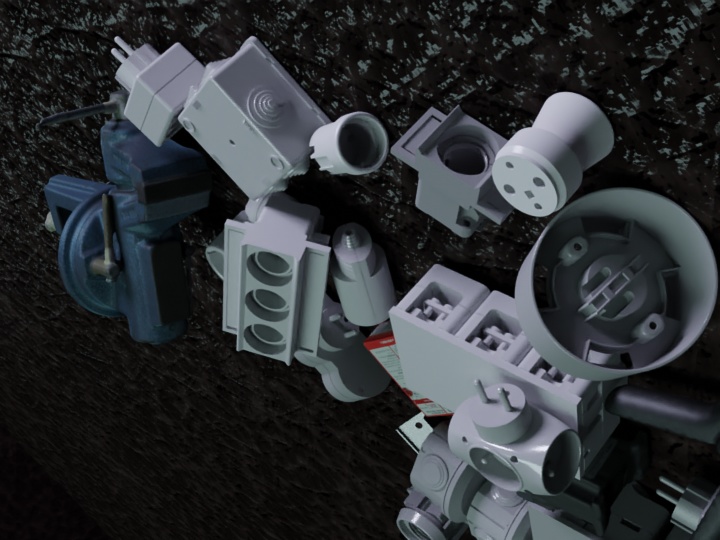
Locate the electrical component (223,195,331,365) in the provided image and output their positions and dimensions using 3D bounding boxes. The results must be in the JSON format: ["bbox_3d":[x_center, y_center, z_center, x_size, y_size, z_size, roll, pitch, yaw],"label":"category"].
[{"bbox_3d":[-0.062,0.007,0.825,0.079,0.063,0.121,16,137,6],"label":"electrical component"}]

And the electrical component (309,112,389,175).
[{"bbox_3d":[-0.009,-0.082,0.716,0.040,0.040,0.046,53,158,-18],"label":"electrical component"}]

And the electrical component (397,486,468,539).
[{"bbox_3d":[0.072,0.237,1.038,0.078,0.057,0.058,14,141,45],"label":"electrical component"}]

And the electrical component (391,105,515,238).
[{"bbox_3d":[0.062,-0.057,0.652,0.081,0.042,0.063,36,154,17],"label":"electrical component"}]

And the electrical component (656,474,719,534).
[{"bbox_3d":[0.235,0.163,0.722,0.077,0.047,0.065,29,150,27],"label":"electrical component"}]

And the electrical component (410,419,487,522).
[{"bbox_3d":[0.085,0.165,0.896,0.051,0.080,0.080,31,151,34],"label":"electrical component"}]

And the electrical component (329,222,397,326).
[{"bbox_3d":[0.000,0.000,0.815,0.043,0.043,0.081,24,147,34],"label":"electrical component"}]

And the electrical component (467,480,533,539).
[{"bbox_3d":[0.130,0.200,0.885,0.051,0.080,0.080,31,151,34],"label":"electrical component"}]

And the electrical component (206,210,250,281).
[{"bbox_3d":[-0.099,-0.015,0.924,0.055,0.047,0.055,33,151,21],"label":"electrical component"}]

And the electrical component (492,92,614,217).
[{"bbox_3d":[0.103,-0.061,0.574,0.045,0.055,0.045,33,151,21],"label":"electrical component"}]

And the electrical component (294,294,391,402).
[{"bbox_3d":[-0.025,0.052,0.913,0.138,0.052,0.074,48,153,-8],"label":"electrical component"}]

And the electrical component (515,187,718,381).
[{"bbox_3d":[0.137,0.011,0.589,0.099,0.099,0.064,42,159,4],"label":"electrical component"}]

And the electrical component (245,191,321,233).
[{"bbox_3d":[-0.058,-0.041,0.847,0.061,0.035,0.035,30,150,20],"label":"electrical component"}]

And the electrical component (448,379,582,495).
[{"bbox_3d":[0.093,0.100,0.688,0.077,0.044,0.079,15,142,44],"label":"electrical component"}]

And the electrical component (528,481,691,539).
[{"bbox_3d":[0.225,0.225,0.808,0.186,0.060,0.105,24,147,33],"label":"electrical component"}]

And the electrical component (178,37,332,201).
[{"bbox_3d":[-0.076,-0.104,0.765,0.099,0.048,0.100,48,153,-7],"label":"electrical component"}]

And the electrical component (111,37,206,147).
[{"bbox_3d":[-0.160,-0.146,0.821,0.077,0.047,0.066,44,153,-2],"label":"electrical component"}]

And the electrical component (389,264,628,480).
[{"bbox_3d":[0.103,0.065,0.747,0.150,0.061,0.089,26,148,32],"label":"electrical component"}]
